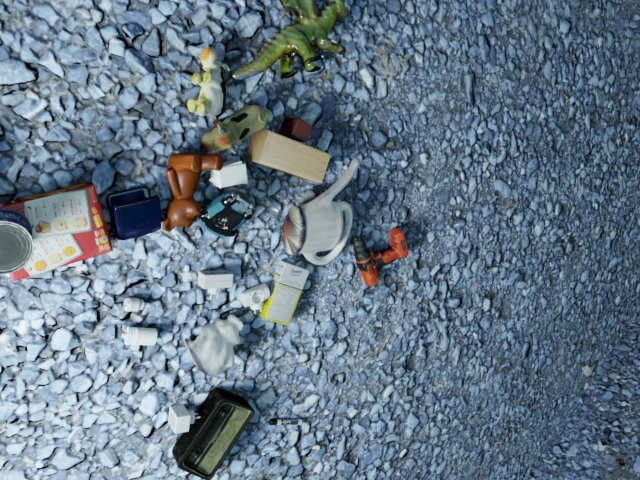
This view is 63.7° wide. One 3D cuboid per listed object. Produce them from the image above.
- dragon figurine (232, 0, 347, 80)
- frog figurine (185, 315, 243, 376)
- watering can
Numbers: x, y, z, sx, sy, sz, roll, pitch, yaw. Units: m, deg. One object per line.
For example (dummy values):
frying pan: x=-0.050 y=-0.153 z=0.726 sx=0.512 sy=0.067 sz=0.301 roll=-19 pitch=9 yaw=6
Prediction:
dragon figurine: x=-0.077 y=-0.573 z=1.378 sx=0.414 sy=0.121 sz=0.242 roll=-20 pitch=94 yaw=-31
frog figurine: x=-0.272 y=0.285 z=1.403 sx=0.160 sy=0.122 sz=0.137 roll=-31 pitch=98 yaw=-11
watering can: x=0.005 y=-0.075 z=1.499 sx=0.225 sy=0.105 sz=0.341 roll=-7 pitch=119 yaw=-33
